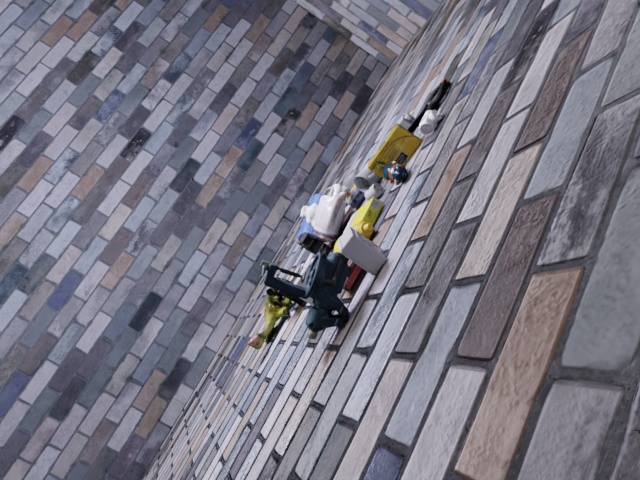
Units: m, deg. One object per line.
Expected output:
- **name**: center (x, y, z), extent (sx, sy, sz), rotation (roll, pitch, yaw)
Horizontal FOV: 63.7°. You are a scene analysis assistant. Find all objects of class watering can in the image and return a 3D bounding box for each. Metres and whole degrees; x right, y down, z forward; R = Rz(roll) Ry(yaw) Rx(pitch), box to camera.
- **watering can**: center (0.043, -0.098, 1.910), extent (0.349, 0.104, 0.223), rotation (-120, 43, -81)

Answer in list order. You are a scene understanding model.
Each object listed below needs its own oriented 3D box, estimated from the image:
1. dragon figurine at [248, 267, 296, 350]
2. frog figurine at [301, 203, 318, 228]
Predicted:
- **dragon figurine**: center (-0.182, 0.285, 2.033), extent (0.238, 0.122, 0.417), rotation (-63, -4, 26)
- **frog figurine**: center (0.006, -0.108, 2.137), extent (0.139, 0.159, 0.122), rotation (-60, 9, -14)
